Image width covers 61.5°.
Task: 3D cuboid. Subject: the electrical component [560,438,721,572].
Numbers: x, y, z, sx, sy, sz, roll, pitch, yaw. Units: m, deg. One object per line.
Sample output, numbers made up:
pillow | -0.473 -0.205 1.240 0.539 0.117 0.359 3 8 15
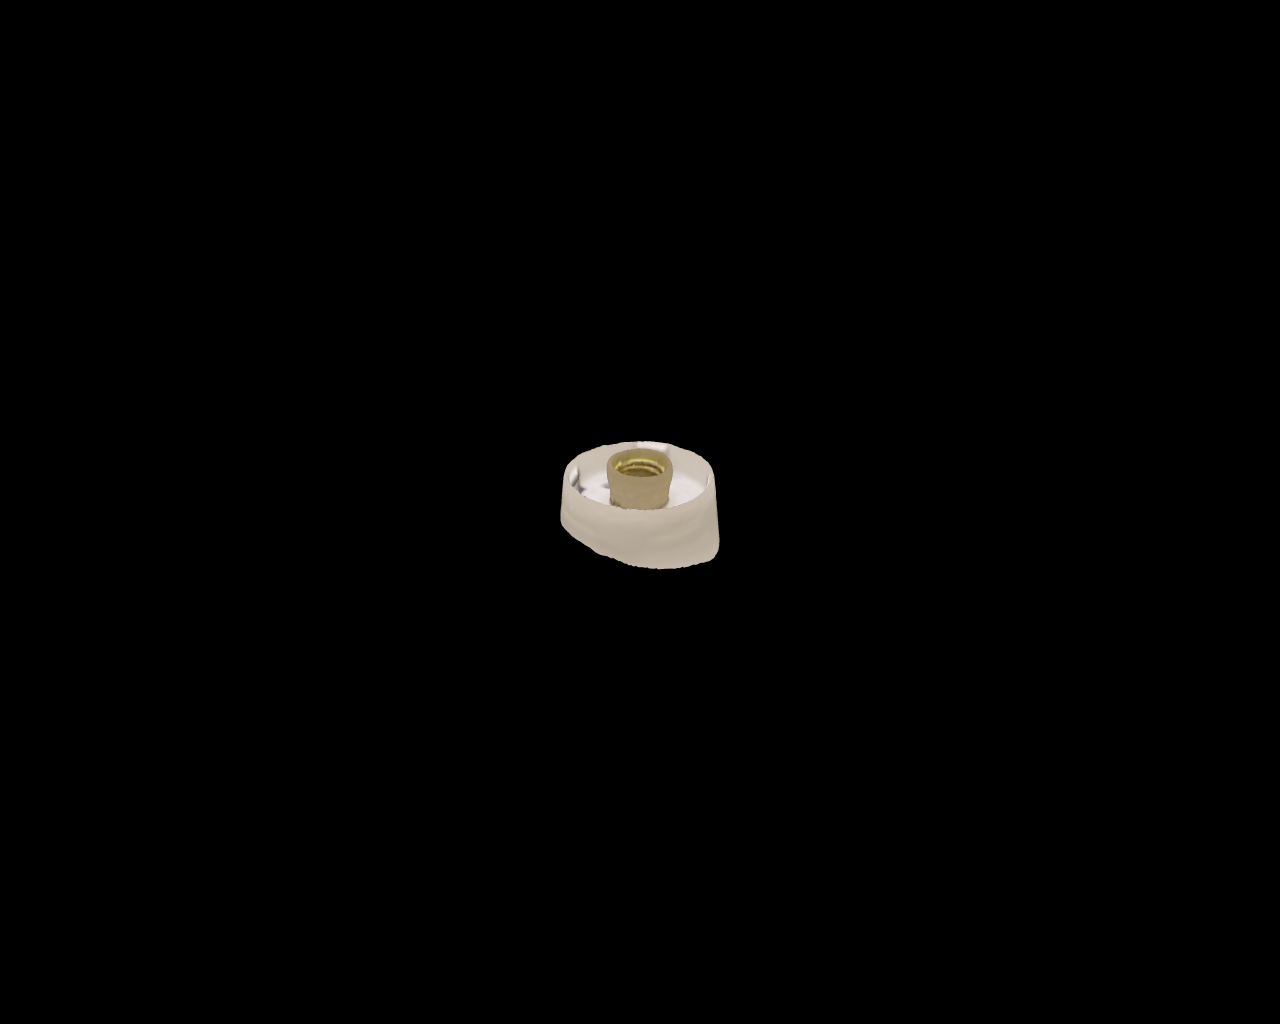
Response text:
electrical component | 0.001 -0.003 0.650 0.099 0.064 0.099 0 29 0
